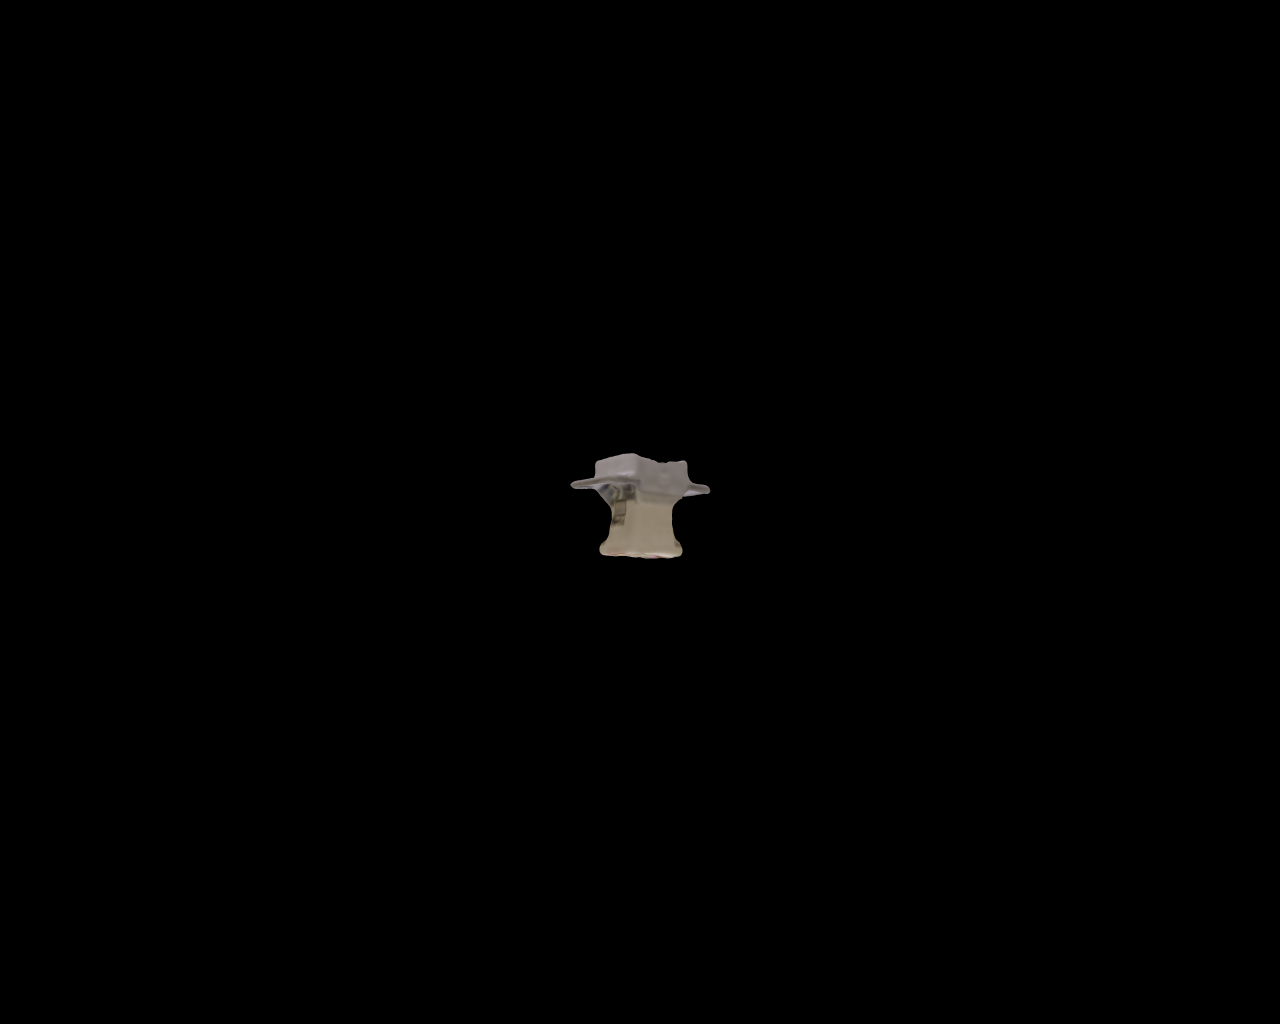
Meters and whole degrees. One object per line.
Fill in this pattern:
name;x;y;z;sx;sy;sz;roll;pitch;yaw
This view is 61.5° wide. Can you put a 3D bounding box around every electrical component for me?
electrical component;0.001;-0.003;0.650;0.081;0.063;0.042;5;-8;-40
